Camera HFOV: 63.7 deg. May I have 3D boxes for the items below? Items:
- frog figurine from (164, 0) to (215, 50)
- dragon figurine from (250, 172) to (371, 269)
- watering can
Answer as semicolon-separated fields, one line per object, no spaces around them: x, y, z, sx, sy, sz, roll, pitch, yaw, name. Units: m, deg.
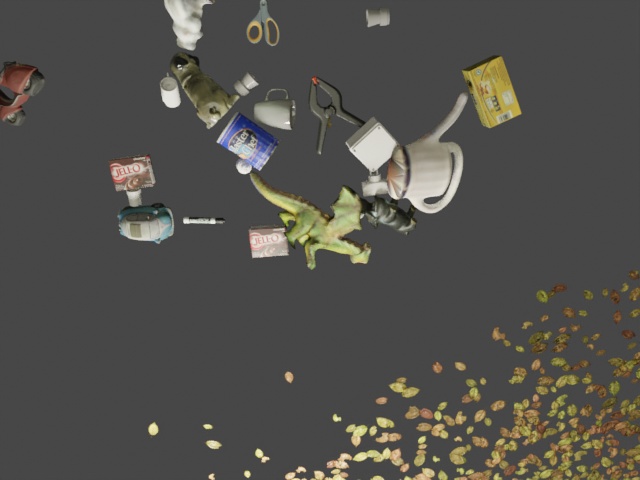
-0.347;-0.573;1.308;0.139;0.123;0.157;44;116;20;frog figurine
0.004;-0.073;1.459;0.241;0.124;0.405;-30;109;16;dragon figurine
0.297;-0.232;1.417;0.225;0.106;0.341;-6;116;-18;watering can
